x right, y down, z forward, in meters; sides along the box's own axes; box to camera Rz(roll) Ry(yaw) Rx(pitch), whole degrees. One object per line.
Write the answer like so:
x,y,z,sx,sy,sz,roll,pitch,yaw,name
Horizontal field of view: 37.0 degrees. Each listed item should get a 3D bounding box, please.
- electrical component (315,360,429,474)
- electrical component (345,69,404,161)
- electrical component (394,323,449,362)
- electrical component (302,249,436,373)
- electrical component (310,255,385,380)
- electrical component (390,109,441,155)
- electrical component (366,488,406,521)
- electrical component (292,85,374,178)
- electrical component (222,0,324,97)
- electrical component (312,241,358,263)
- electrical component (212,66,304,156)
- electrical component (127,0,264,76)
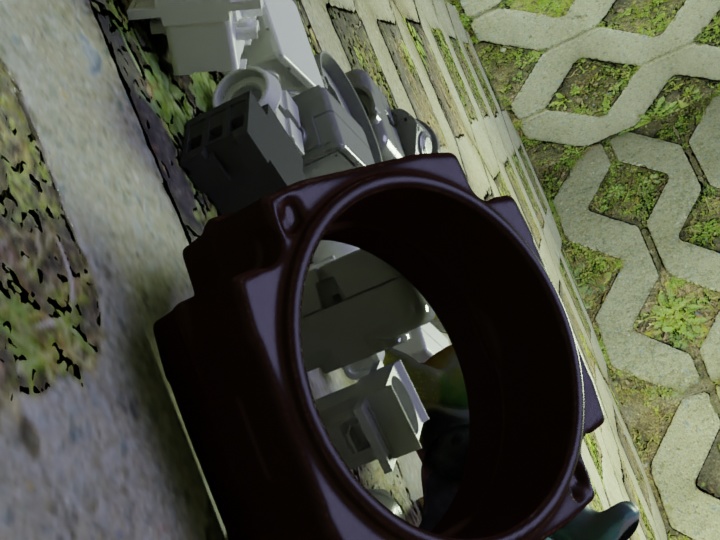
0.002,0.090,0.636,0.042,0.064,0.081,63,14,-8,electrical component
-0.001,-0.134,0.996,0.059,0.054,0.095,42,29,-59,electrical component
0.045,0.082,0.837,0.083,0.047,0.075,42,28,-59,electrical component
-0.006,0.024,0.643,0.059,0.095,0.054,68,14,4,electrical component
-0.008,0.025,0.715,0.078,0.058,0.057,63,18,-15,electrical component
0.034,-0.115,1.046,0.051,0.080,0.080,28,41,-61,electrical component
0.001,0.147,0.583,0.043,0.043,0.062,65,16,-8,electrical component
-0.035,-0.091,0.788,0.096,0.062,0.061,37,33,-64,electrical component
-0.073,-0.169,0.797,0.100,0.048,0.099,31,38,-67,electrical component
-0.026,-0.033,0.766,0.081,0.043,0.043,58,17,-32,electrical component
-0.067,-0.103,0.717,0.055,0.048,0.066,51,25,-54,electrical component
-0.096,-0.174,0.686,0.121,0.079,0.063,-91,175,-57,electrical component
